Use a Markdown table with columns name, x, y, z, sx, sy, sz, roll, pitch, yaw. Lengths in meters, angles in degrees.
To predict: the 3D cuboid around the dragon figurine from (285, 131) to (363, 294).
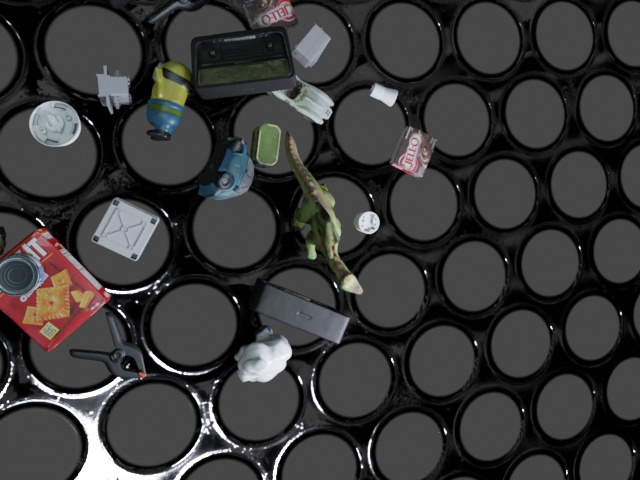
| name | x | y | z | sx | sy | sz | roll | pitch | yaw |
| --- | --- | --- | --- | --- | --- | --- | --- | --- | --- |
| dragon figurine | 0.004 | -0.060 | 1.191 | 0.122 | 0.244 | 0.407 | -24 | 101 | -8 |

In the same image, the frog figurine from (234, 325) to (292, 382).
| name | x | y | z | sx | sy | sz | roll | pitch | yaw |
| --- | --- | --- | --- | --- | --- | --- | --- | --- | --- |
| frog figurine | -0.129 | 0.281 | 1.199 | 0.138 | 0.160 | 0.122 | -23 | 101 | -13 |
